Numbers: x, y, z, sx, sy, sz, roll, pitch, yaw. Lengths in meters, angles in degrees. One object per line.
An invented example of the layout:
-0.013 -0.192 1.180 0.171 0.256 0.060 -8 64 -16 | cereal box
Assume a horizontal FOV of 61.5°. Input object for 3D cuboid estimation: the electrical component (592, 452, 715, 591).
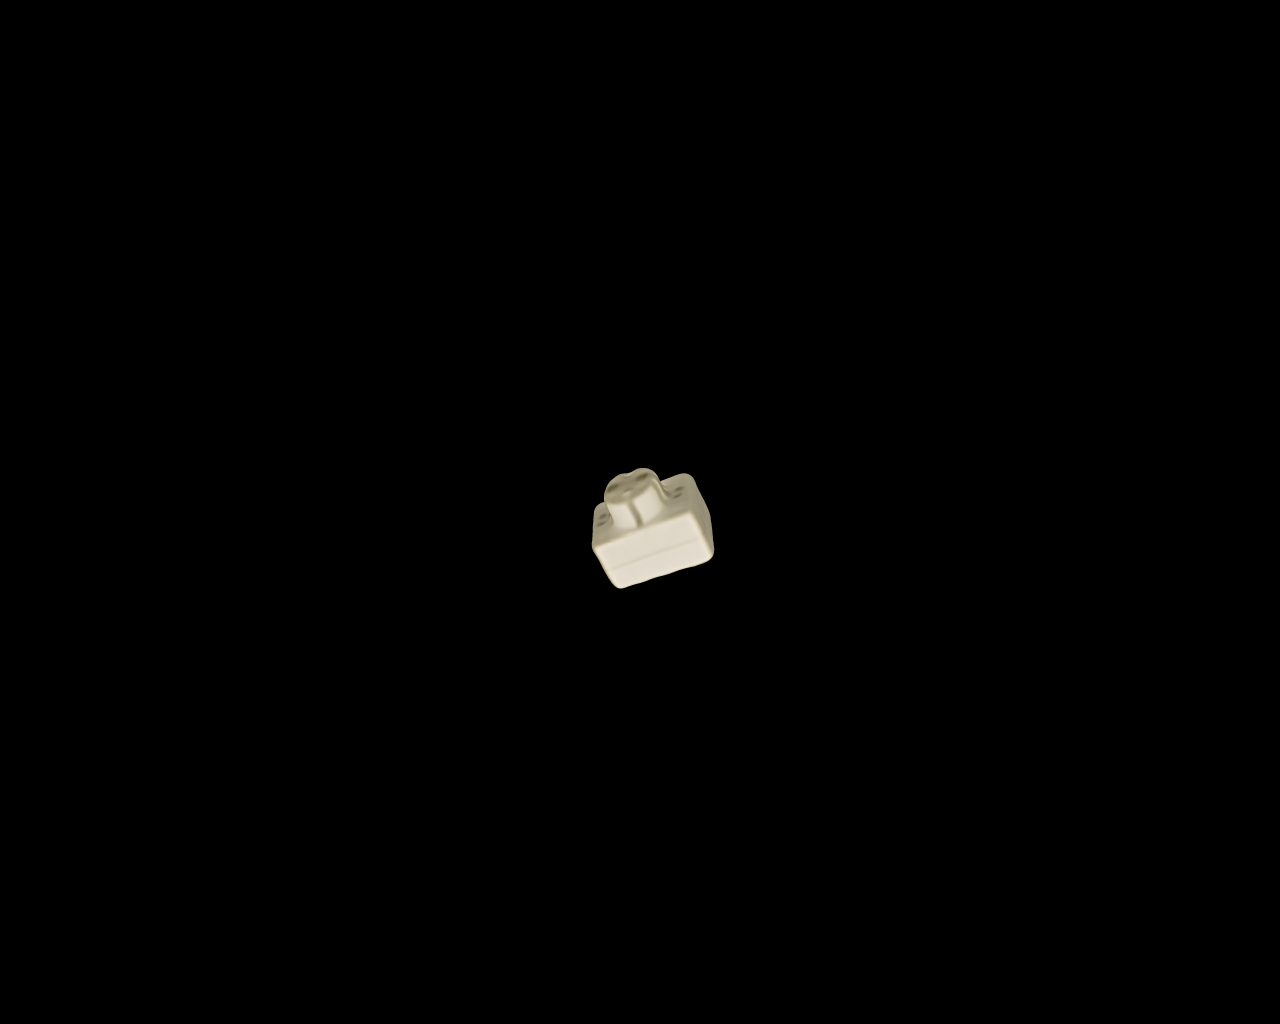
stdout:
0.001 -0.003 0.650 0.066 0.076 0.047 -20 31 13 | electrical component
